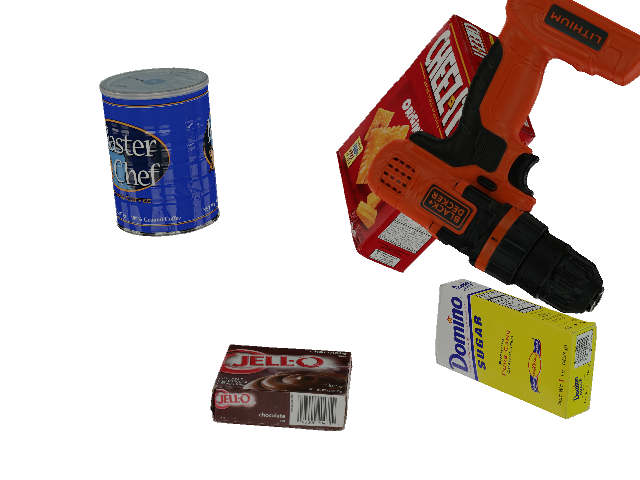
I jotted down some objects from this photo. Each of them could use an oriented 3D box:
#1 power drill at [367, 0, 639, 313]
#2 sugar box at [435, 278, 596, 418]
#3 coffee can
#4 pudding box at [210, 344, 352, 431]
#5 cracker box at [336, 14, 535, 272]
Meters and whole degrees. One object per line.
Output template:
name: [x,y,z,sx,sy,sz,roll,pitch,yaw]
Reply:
power drill: [0.147,-0.065,0.728,0.184,0.188,0.057,34,10,14]
sugar box: [0.194,0.107,1.089,0.048,0.093,0.177,-12,20,-41]
coffee can: [-0.154,-0.087,1.032,0.103,0.140,0.103,-2,21,1]
pudding box: [-0.031,0.124,0.915,0.113,0.039,0.090,5,18,3]
cracker box: [0.108,-0.099,1.094,0.072,0.164,0.214,21,-51,-27]
